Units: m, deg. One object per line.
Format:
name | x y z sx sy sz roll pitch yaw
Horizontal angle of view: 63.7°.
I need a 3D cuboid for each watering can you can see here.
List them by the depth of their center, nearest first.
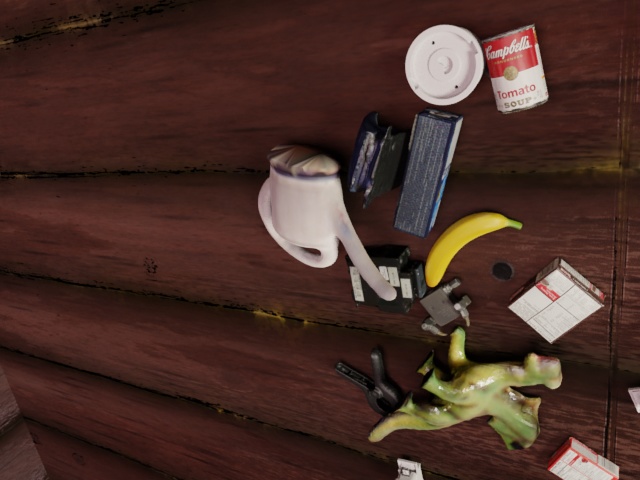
watering can | 0.003 -0.045 0.896 0.351 0.105 0.220 26 127 41

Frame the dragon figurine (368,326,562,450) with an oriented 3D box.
dragon figurine | 0.273 0.310 0.927 0.243 0.124 0.401 32 126 5
